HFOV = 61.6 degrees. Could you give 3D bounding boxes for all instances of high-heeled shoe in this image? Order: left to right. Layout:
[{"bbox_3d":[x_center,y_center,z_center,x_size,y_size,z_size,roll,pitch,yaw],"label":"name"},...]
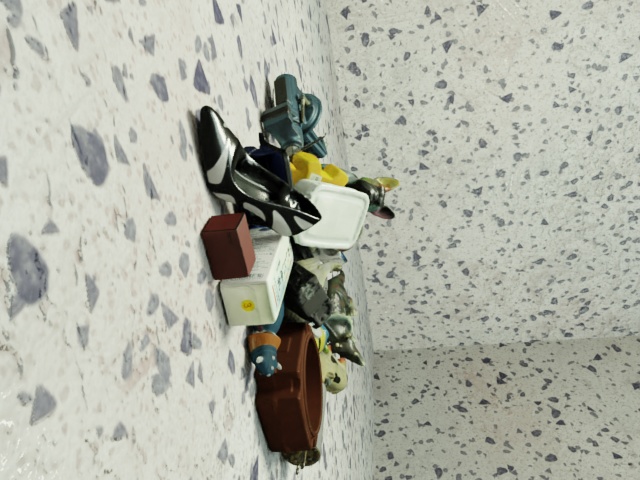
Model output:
[{"bbox_3d":[-0.083,-0.095,0.796,0.248,0.145,0.086,78,10,-48],"label":"high-heeled shoe"}]

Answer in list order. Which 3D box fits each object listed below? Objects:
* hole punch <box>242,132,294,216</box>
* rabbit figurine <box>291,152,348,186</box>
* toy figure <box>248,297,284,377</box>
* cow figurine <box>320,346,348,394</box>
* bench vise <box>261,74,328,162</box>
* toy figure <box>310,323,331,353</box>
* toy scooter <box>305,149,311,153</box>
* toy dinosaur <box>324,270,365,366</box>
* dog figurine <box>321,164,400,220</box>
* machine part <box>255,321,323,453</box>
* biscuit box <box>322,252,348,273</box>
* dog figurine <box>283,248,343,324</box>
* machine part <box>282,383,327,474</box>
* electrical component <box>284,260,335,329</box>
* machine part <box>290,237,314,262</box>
[{"bbox_3d":[-0.106,-0.100,0.916,0.116,0.092,0.142,-142,-144,-61],"label":"hole punch"},{"bbox_3d":[-0.047,-0.102,1.082,0.122,0.173,0.162,2,112,-43],"label":"rabbit figurine"},{"bbox_3d":[-0.089,0.153,0.899,0.058,0.064,0.154,-41,-142,52],"label":"toy figure"},{"bbox_3d":[0.010,0.328,1.335,0.194,0.085,0.127,53,19,-49],"label":"cow figurine"},{"bbox_3d":[-0.039,-0.247,1.210,0.240,0.129,0.224,39,27,-55],"label":"bench vise"},{"bbox_3d":[-0.022,0.229,1.213,0.180,0.082,0.089,51,32,-77],"label":"toy figure"},{"bbox_3d":[-0.037,-0.181,1.394,0.135,0.075,0.183,30,58,-80],"label":"toy scooter"},{"bbox_3d":[0.041,0.198,1.575,0.192,0.131,0.405,76,6,-48],"label":"toy dinosaur"},{"bbox_3d":[0.062,-0.102,1.173,0.191,0.219,0.108,9,92,-80],"label":"dog figurine"},{"bbox_3d":[-0.050,0.268,0.997,0.201,0.087,0.201,-81,165,-59],"label":"machine part"},{"bbox_3d":[-0.003,-0.004,1.342,0.202,0.059,0.063,56,-1,-43],"label":"biscuit box"},{"bbox_3d":[-0.053,0.070,1.111,0.172,0.121,0.190,49,38,-10],"label":"dog figurine"},{"bbox_3d":[-0.029,0.368,1.101,0.243,0.079,0.079,-83,165,-58],"label":"machine part"},{"bbox_3d":[-0.047,0.089,0.993,0.058,0.134,0.114,-43,133,-18],"label":"electrical component"},{"bbox_3d":[-0.053,0.008,1.041,0.139,0.084,0.039,-141,-136,-70],"label":"machine part"}]
